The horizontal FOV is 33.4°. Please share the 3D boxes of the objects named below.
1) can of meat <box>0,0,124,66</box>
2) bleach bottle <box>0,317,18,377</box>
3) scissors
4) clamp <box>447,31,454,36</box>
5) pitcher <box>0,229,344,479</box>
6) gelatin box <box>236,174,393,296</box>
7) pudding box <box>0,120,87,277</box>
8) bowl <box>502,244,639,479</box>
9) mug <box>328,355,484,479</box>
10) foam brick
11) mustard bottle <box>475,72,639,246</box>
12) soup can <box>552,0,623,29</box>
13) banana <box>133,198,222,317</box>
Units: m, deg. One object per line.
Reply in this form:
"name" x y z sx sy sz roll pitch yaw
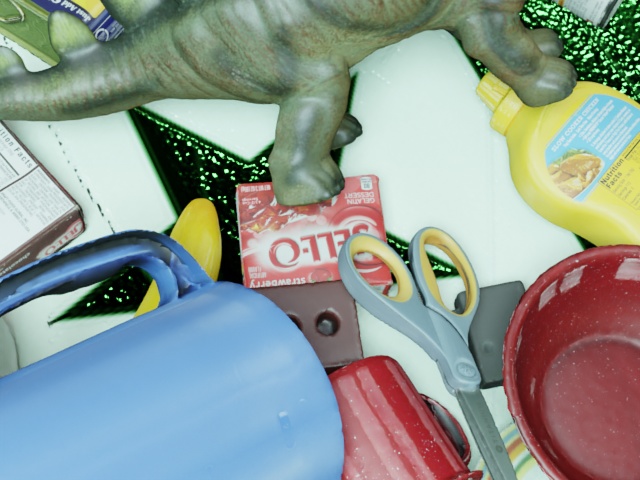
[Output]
"can of meat" -0.160 -0.161 0.690 0.102 0.057 0.084 33 68 9
"bleach bottle" -0.291 0.098 0.560 0.251 0.068 0.102 -11 45 -1
"scissors" 0.057 0.064 0.571 0.096 0.016 0.201 15 42 -16
"clamp" 0.018 -0.179 0.718 0.120 0.039 0.171 -23 64 -16
"pitcher" -0.120 0.104 0.481 0.242 0.145 0.149 -20 44 -41
"gelatin box" -0.004 0.001 0.647 0.089 0.030 0.073 -4 68 -5
"pudding box" -0.211 -0.011 0.635 0.113 0.039 0.090 -38 74 -19
"bowl" 0.172 0.085 0.587 0.162 0.055 0.162 3 65 -6
"mug" 0.035 0.114 0.579 0.117 0.093 0.081 -12 60 -41
"foam brick" -0.019 0.057 0.611 0.078 0.051 0.053 -6 68 -6
"mustard bottle" 0.176 -0.043 0.661 0.192 0.058 0.096 39 71 12
"soup can" 0.164 -0.196 0.717 0.102 0.068 0.068 33 70 9
"banana" -0.112 0.059 0.613 0.070 0.037 0.197 40 71 12
